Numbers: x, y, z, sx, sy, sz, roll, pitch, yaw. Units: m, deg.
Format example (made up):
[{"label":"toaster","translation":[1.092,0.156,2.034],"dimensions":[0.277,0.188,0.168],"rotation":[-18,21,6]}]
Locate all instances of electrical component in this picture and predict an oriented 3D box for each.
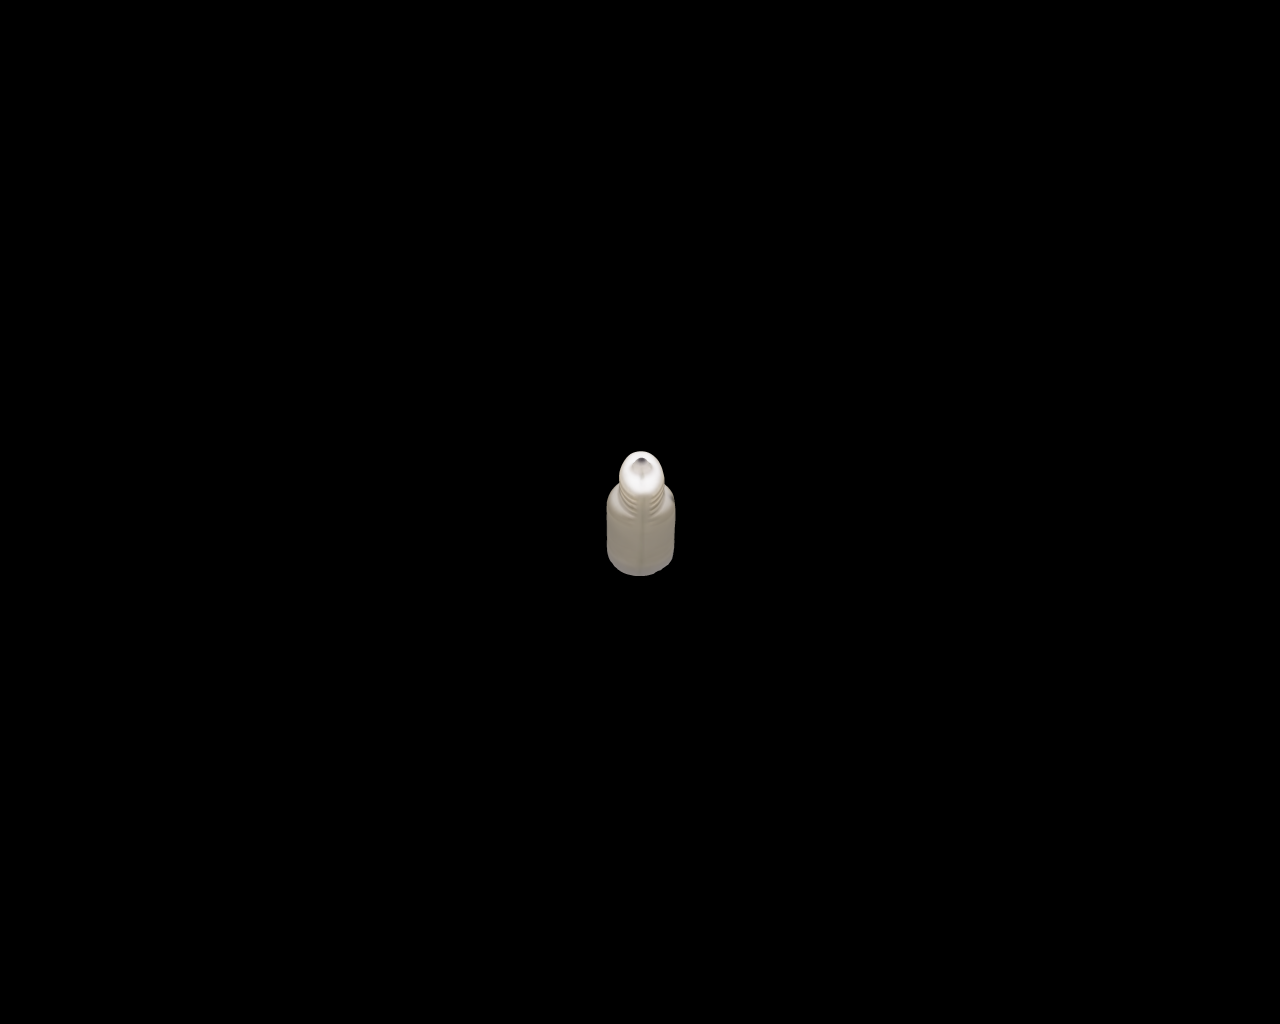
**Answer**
[{"label":"electrical component","translation":[0.001,-0.003,0.650],"dimensions":[0.043,0.080,0.043],"rotation":[0,43,0]}]
